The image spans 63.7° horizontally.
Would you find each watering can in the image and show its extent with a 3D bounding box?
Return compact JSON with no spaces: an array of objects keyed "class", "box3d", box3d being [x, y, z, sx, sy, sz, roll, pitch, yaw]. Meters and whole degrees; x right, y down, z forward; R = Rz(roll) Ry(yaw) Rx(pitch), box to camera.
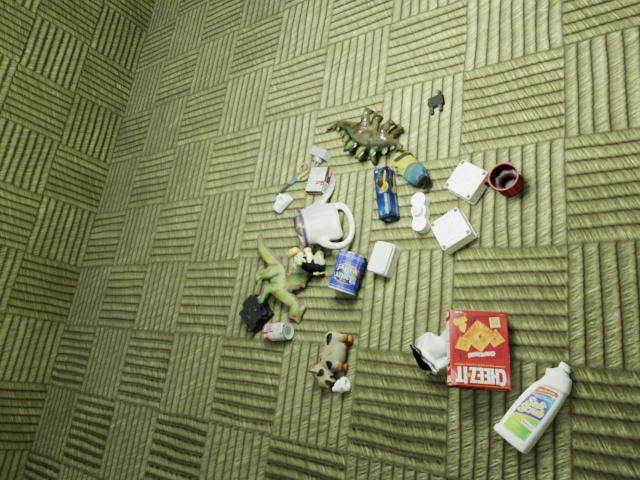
[{"class":"watering can","box3d":[0.006,-0.099,1.966,0.224,0.101,0.356,-11,54,-5]}]

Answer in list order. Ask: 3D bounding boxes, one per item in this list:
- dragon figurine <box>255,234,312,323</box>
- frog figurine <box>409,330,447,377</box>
[{"class":"dragon figurine","box3d":[-0.134,0.130,2.026,0.242,0.120,0.418,-15,63,14]},{"class":"frog figurine","box3d":[0.364,0.327,1.548,0.161,0.120,0.139,-30,40,-19]}]
